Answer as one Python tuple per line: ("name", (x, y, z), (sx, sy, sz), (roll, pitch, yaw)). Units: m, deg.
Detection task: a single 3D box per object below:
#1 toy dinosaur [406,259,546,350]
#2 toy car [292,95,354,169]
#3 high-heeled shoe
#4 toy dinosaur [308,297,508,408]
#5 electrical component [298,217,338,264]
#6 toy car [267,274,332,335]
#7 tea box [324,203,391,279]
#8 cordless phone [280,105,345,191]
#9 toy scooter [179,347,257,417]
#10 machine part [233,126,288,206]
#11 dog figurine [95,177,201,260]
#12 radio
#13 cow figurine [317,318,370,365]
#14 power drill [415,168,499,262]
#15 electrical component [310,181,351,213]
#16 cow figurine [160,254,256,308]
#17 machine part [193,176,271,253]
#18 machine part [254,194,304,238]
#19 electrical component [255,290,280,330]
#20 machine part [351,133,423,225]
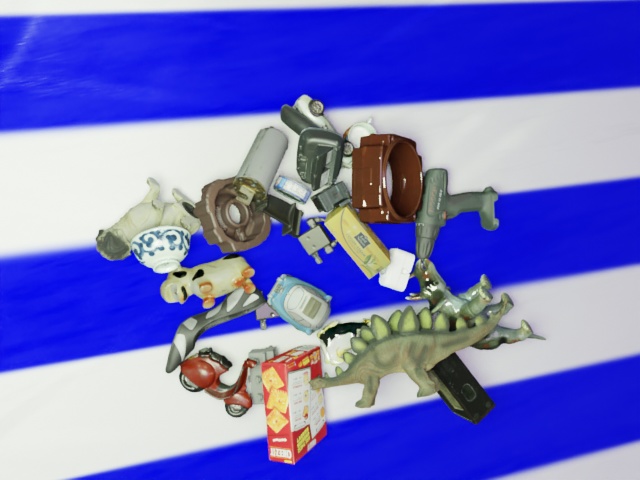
("toy dinosaur", (0.384, 0.202, 1.330), (0.192, 0.131, 0.404), (-38, 115, 26))
("toy car", (0.011, -0.248, 1.254), (0.056, 0.073, 0.201), (-39, 99, -15))
("high-heeled shoe", (-0.226, 0.197, 1.179), (0.145, 0.086, 0.249), (22, 67, 3))
("toy dinosaur", (0.201, 0.247, 1.185), (0.472, 0.105, 0.198), (-14, 77, 0))
("electrical component", (-0.004, -0.005, 1.270), (0.078, 0.045, 0.102), (-37, 97, 18))
("toy car", (-0.033, 0.147, 1.220), (0.161, 0.103, 0.109), (39, 74, -26))
("tea box", (0.089, -0.004, 1.256), (0.068, 0.098, 0.169), (-36, 98, 14))
("cordless phone", (-0.035, -0.214, 1.231), (0.089, 0.146, 0.184), (-32, 61, -29))
("toy scooter", (-0.212, 0.294, 1.180), (0.184, 0.075, 0.135), (33, 104, -1))
("machine part", (-0.127, -0.166, 1.179), (0.079, 0.079, 0.243), (27, 50, -13))
("dog figurine", (-0.366, -0.017, 1.165), (0.190, 0.121, 0.172), (-44, 125, 17))
("radio", (0.315, 0.334, 1.305), (0.073, 0.131, 0.229), (-41, 100, -12))
("cow figurine", (0.079, 0.226, 1.281), (0.167, 0.068, 0.098), (-20, 89, -14))
("power drill", (0.336, -0.060, 1.341), (0.207, 0.086, 0.232), (1, 88, -7))
("electrical component", (0.030, -0.098, 1.237), (0.075, 0.119, 0.047), (-31, 98, -9))
("cow figurine", (-0.250, 0.082, 1.164), (0.195, 0.127, 0.085), (-19, 128, -18))
("machine part", (-0.189, -0.056, 1.179), (0.179, 0.056, 0.179), (13, 70, -42))
("machine part", (-0.090, -0.061, 1.218), (0.138, 0.039, 0.084), (34, 62, -40))
("electrical component", (-0.120, 0.161, 1.250), (0.063, 0.021, 0.094), (-6, 92, -15))
("machine part", (0.160, -0.136, 1.235), (0.201, 0.087, 0.201), (0, 90, -54))
